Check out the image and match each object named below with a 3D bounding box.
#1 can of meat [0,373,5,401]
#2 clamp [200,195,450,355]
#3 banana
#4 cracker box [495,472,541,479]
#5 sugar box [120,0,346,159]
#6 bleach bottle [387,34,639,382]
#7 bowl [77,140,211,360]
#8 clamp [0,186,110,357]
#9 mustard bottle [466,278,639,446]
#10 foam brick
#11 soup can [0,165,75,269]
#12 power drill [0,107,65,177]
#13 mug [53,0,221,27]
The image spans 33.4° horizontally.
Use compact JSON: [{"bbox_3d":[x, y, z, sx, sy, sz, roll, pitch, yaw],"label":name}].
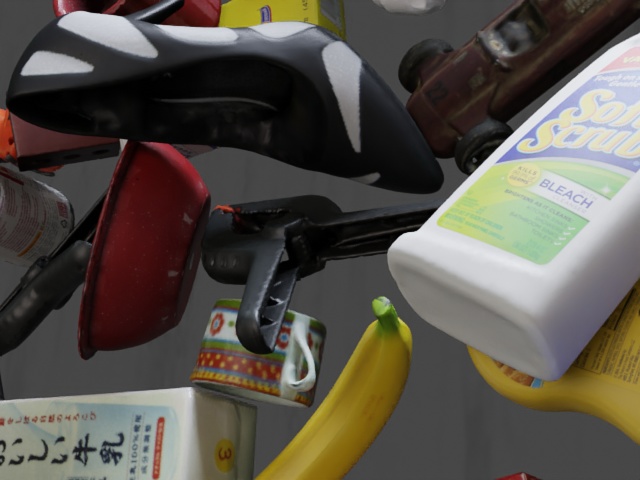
[{"bbox_3d":[-0.292,0.118,0.822,0.102,0.057,0.084,-32,56,20],"label":"can of meat"},{"bbox_3d":[-0.004,0.001,0.643,0.164,0.036,0.210,-23,19,-17],"label":"clamp"},{"bbox_3d":[0.000,0.113,0.619,0.198,0.069,0.037,-57,42,15],"label":"banana"},{"bbox_3d":[0.065,0.243,0.528,0.164,0.072,0.214,-23,61,25],"label":"cracker box"},{"bbox_3d":[-0.065,-0.118,0.757,0.176,0.048,0.093,-15,64,28],"label":"sugar box"},{"bbox_3d":[0.150,-0.050,0.540,0.103,0.068,0.250,27,67,40],"label":"bleach bottle"},{"bbox_3d":[-0.109,0.006,0.704,0.055,0.162,0.162,14,80,-1],"label":"bowl"},{"bbox_3d":[-0.194,0.032,0.770,0.039,0.120,0.172,41,106,-9],"label":"clamp"},{"bbox_3d":[0.134,0.046,0.555,0.192,0.058,0.096,18,79,37],"label":"mustard bottle"},{"bbox_3d":[-0.191,-0.086,0.799,0.078,0.053,0.051,-11,84,-14],"label":"foam brick"},{"bbox_3d":[-0.246,-0.021,0.810,0.069,0.102,0.068,-12,67,30],"label":"soup can"},{"bbox_3d":[-0.281,-0.125,0.901,0.188,0.057,0.184,3,79,38],"label":"power drill"},{"bbox_3d":[-0.127,-0.155,0.734,0.093,0.081,0.117,15,77,41],"label":"mug"}]
